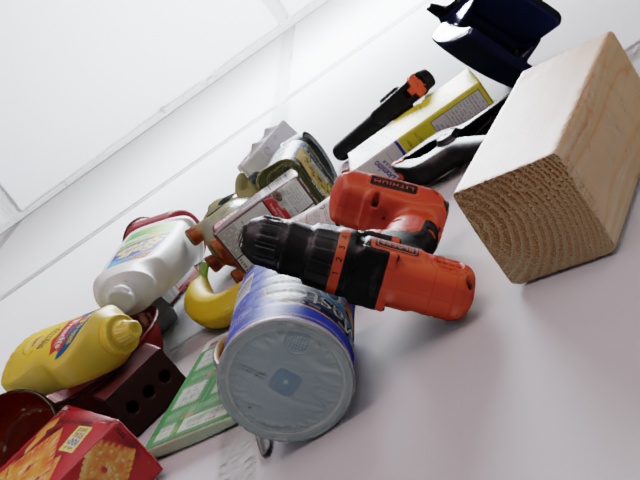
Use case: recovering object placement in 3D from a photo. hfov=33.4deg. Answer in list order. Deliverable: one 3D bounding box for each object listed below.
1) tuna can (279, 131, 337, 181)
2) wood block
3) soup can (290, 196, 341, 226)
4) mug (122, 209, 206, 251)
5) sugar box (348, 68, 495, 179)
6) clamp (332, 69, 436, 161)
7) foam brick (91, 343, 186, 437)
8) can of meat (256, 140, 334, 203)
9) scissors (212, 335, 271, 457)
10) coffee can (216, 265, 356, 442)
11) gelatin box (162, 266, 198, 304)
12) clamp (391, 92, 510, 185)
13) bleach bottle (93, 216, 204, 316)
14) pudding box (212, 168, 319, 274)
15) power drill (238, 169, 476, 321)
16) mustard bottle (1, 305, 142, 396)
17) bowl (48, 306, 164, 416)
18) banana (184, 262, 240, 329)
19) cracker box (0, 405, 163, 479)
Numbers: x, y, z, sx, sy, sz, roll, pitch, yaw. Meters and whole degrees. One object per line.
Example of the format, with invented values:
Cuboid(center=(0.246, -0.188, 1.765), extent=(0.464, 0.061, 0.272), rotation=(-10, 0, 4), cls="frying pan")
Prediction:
Cuboid(center=(-0.012, -0.092, 1.326), extent=(0.034, 0.086, 0.086), rotation=(-30, 17, 17), cls="tuna can")
Cuboid(center=(0.191, -0.068, 0.837), extent=(0.091, 0.090, 0.205), rotation=(-24, 20, 38), cls="wood block")
Cuboid(center=(-0.007, 0.001, 1.091), extent=(0.102, 0.068, 0.068), rotation=(-28, 18, 27), cls="soup can")
Cuboid(center=(-0.218, 0.006, 1.457), extent=(0.082, 0.093, 0.117), rotation=(-15, -3, 41), cls="mug")
Cuboid(center=(0.114, -0.124, 1.226), extent=(0.176, 0.048, 0.093), rotation=(-33, 16, 9), cls="sugar box")
Cuboid(center=(0.103, -0.176, 1.349), extent=(0.164, 0.036, 0.210), rotation=(-41, 2, -18), cls="clamp")
Cuboid(center=(-0.178, 0.149, 1.065), extent=(0.078, 0.053, 0.051), rotation=(-45, 18, -22), cls="foam brick")
Cuboid(center=(-0.021, -0.058, 1.225), extent=(0.057, 0.102, 0.084), rotation=(-30, 15, 20), cls="can of meat")
Cuboid(center=(-0.038, 0.118, 0.922), extent=(0.096, 0.016, 0.202), rotation=(-26, 25, -12), cls="scissors")
Cuboid(center=(-0.023, 0.080, 0.846), extent=(0.103, 0.102, 0.140), rotation=(-33, 17, 14), cls="coffee can")
Cuboid(center=(-0.209, 0.066, 1.395), extent=(0.073, 0.030, 0.089), rotation=(-24, 18, 38), cls="gelatin box")
Cuboid(center=(0.142, -0.094, 1.100), extent=(0.172, 0.039, 0.120), rotation=(-31, 11, 34), cls="clamp")
Cuboid(center=(-0.201, 0.036, 1.247), extent=(0.102, 0.068, 0.251), rotation=(-16, 12, 5), cls="bleach bottle")
Cuboid(center=(-0.047, -0.008, 1.160), extent=(0.113, 0.090, 0.039), rotation=(-36, 17, 2), cls="pudding box")
Cuboid(center=(0.035, -0.002, 0.877), extent=(0.187, 0.184, 0.057), rotation=(-71, -3, -68), cls="power drill")
Cuboid(center=(-0.245, 0.112, 1.096), extent=(0.192, 0.058, 0.096), rotation=(-20, 23, 42), cls="mustard bottle")
Cuboid(center=(-0.226, 0.145, 1.170), extent=(0.162, 0.055, 0.162), rotation=(-33, 17, 11), cls="bowl")
Cuboid(center=(-0.110, 0.063, 1.154), extent=(0.198, 0.037, 0.069), rotation=(9, 88, 63), cls="banana")
Cuboid(center=(-0.258, 0.244, 0.933), extent=(0.213, 0.072, 0.164), rotation=(-45, 18, -23), cls="cracker box")
